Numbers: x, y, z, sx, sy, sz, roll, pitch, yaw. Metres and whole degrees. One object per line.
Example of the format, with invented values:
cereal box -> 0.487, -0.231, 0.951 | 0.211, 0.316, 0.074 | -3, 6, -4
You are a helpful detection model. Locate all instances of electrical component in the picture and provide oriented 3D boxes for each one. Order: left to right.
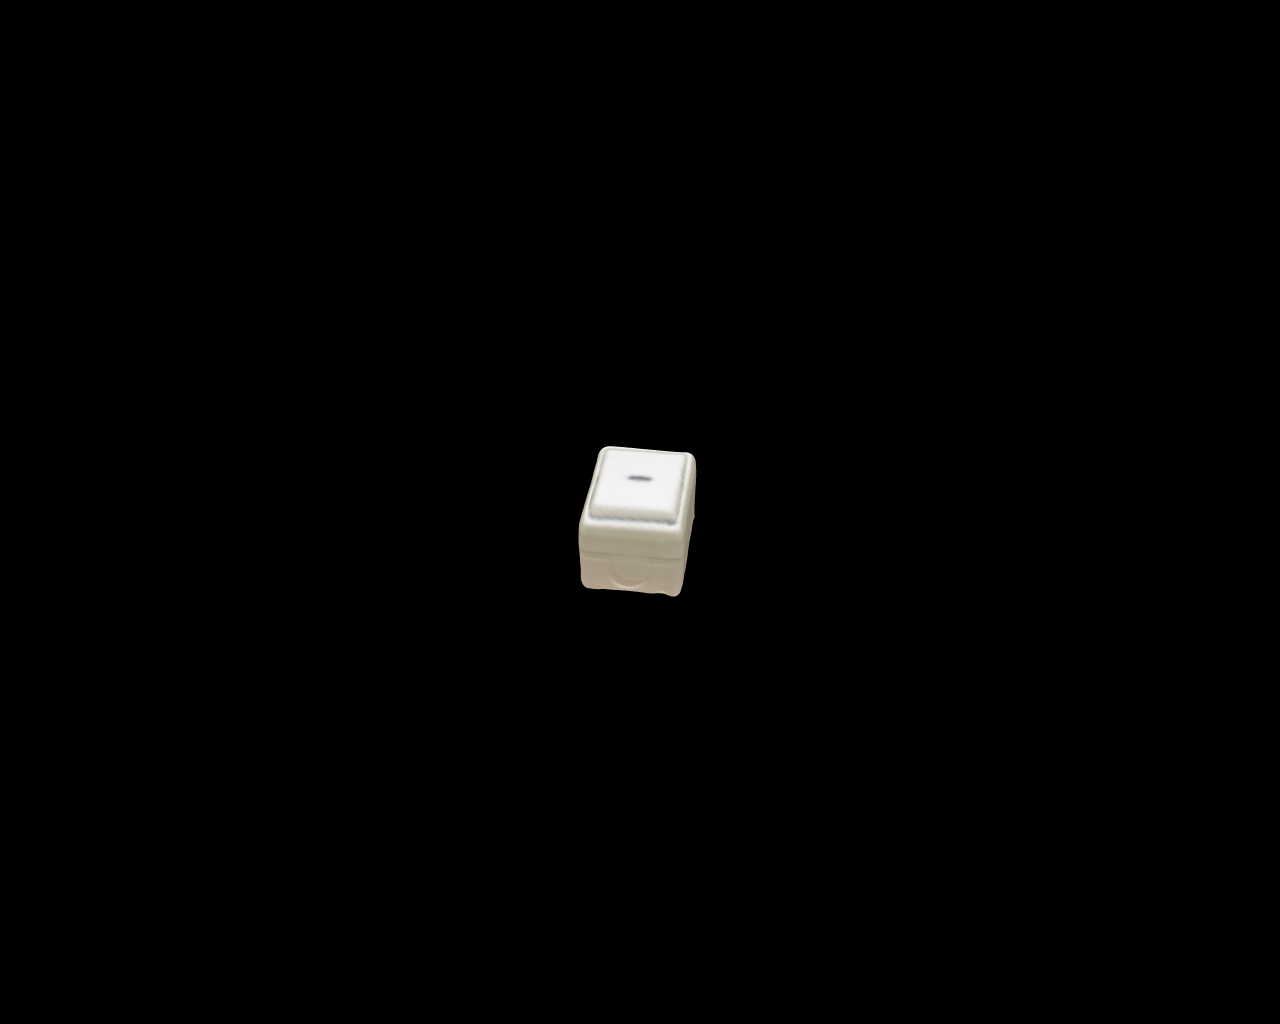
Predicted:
electrical component -> 0.001, -0.003, 0.650 | 0.062, 0.061, 0.096 | 5, 40, 6
